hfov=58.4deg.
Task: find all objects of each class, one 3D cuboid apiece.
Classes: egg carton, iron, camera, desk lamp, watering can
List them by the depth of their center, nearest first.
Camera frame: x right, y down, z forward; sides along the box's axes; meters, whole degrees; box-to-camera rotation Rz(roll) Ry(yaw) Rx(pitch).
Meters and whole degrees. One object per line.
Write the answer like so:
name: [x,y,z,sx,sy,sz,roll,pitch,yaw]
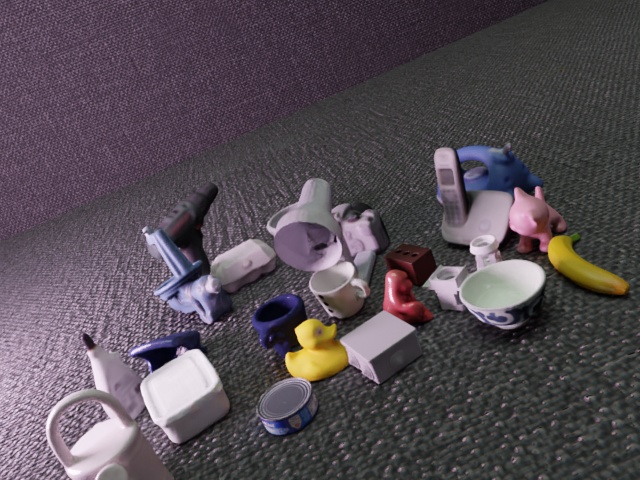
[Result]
watering can: [-0.271,0.279,0.741,0.172,0.194,0.101,-1,31,42]
desk lamp: [0.010,0.004,1.066,0.117,0.214,0.203,-14,24,21]
iron: [0.316,-0.135,1.180,0.119,0.142,0.257,-34,25,-25]
camera: [0.079,-0.037,1.240,0.142,0.101,0.137,-7,27,33]
egg carton: [-0.176,0.057,1.316,0.150,0.069,0.107,-30,23,-16]

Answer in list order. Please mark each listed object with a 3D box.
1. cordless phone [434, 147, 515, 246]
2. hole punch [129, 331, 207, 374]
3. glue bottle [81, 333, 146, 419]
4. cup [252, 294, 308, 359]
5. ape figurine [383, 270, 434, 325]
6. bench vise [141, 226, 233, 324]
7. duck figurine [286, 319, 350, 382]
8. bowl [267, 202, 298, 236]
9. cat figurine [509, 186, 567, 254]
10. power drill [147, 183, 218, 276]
cordless phone: [0.275,-0.081,1.040,0.147,0.185,0.094,4,35,48]
hole punch: [-0.281,0.203,1.058,0.108,0.091,0.101,-16,23,16]
glue bottle: [-0.353,0.226,0.966,0.037,0.173,0.078,-8,27,33]
cup: [-0.058,0.158,0.942,0.091,0.095,0.118,-13,24,24]
ape figurine: [0.132,0.089,0.917,0.076,0.092,0.078,-16,23,17]
bench vise: [-0.279,0.061,1.206,0.206,0.220,0.122,-9,26,30]
duck figurine: [-0.010,0.165,0.891,0.104,0.086,0.077,-20,23,9]
bowl: [-0.040,-0.036,1.388,0.167,0.075,0.167,-19,22,9]
cat figurine: [0.359,-0.043,0.963,0.067,0.118,0.128,-4,29,39]
power drill: [-0.292,0.002,1.367,0.075,0.209,0.230,-1,31,43]
